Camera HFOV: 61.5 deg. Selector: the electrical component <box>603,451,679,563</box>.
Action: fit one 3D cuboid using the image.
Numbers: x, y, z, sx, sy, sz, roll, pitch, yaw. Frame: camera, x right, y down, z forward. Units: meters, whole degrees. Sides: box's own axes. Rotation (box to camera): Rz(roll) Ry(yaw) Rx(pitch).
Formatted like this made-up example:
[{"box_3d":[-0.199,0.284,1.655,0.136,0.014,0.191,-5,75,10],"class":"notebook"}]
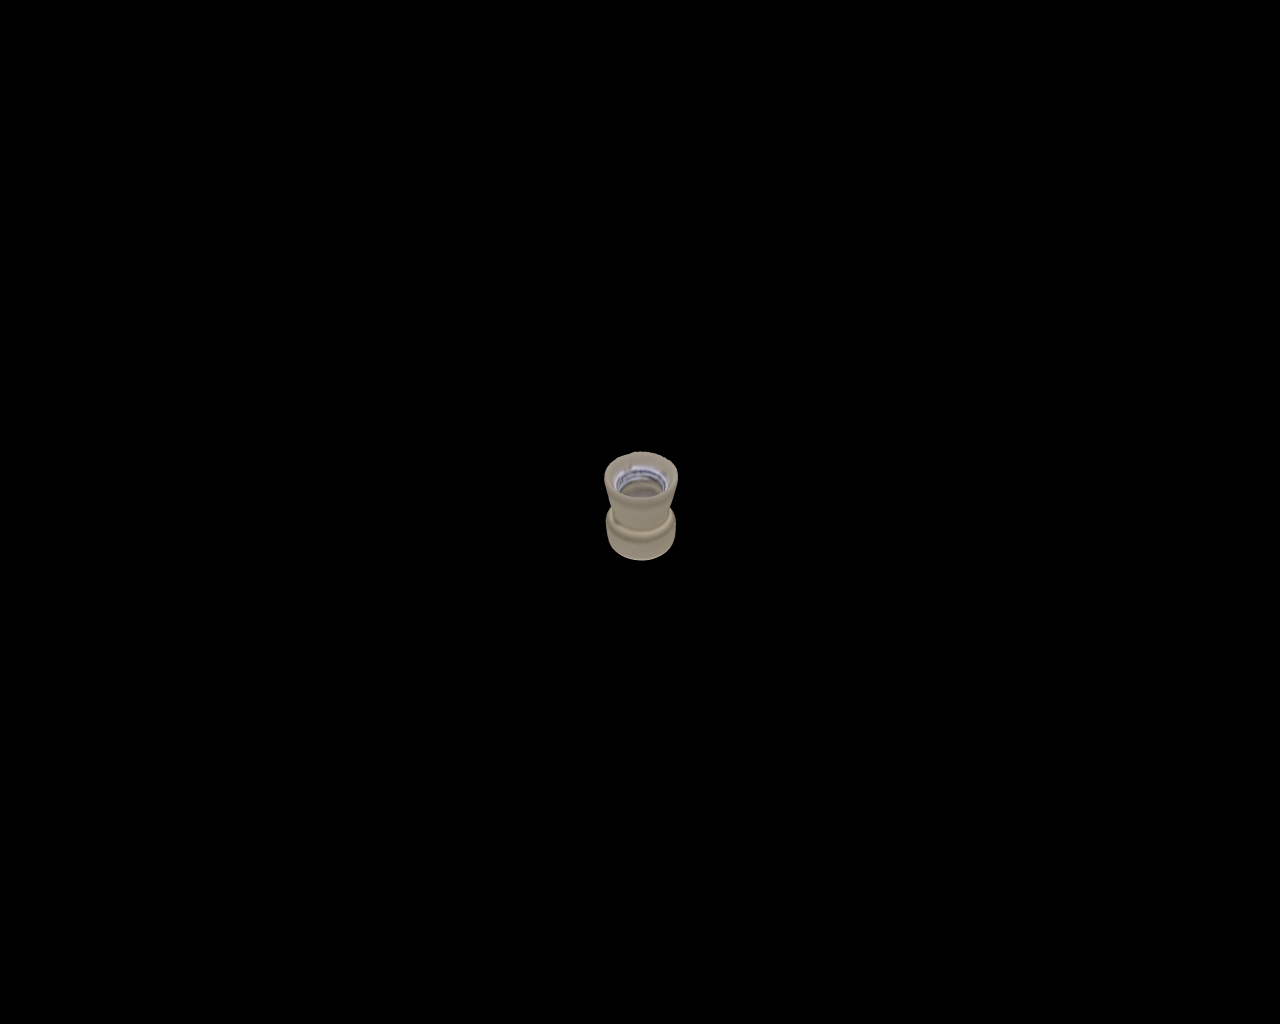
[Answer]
[{"box_3d":[0.001,-0.003,0.650,0.045,0.055,0.045,0,43,0],"class":"electrical component"}]
